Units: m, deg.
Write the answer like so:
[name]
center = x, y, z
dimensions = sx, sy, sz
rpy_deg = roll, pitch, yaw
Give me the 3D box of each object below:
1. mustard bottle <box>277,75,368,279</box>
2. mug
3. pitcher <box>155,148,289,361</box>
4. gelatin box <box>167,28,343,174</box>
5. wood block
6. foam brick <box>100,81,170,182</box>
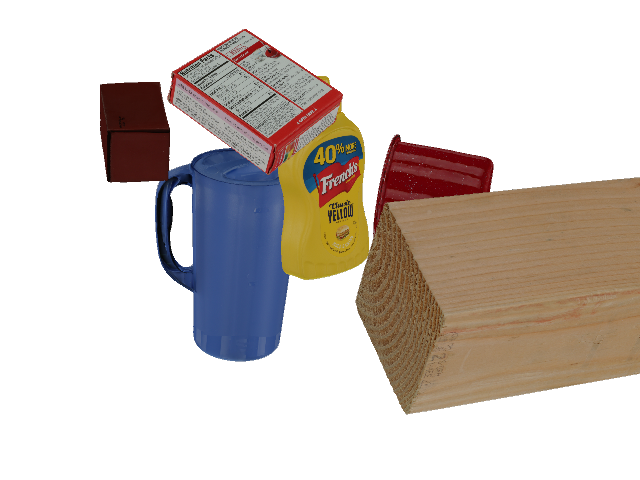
[mustard bottle]
center = 0.002, -0.064, 1.040
dimensions = 0.096, 0.192, 0.058
rpy_deg = -17, 23, -37
[mug]
center = 0.089, -0.021, 0.852
dimensions = 0.081, 0.117, 0.093
rpy_deg = 11, -11, 10
[pitcher]
center = -0.105, 0.018, 1.281
dimensions = 0.149, 0.243, 0.144
rpy_deg = 20, 26, 30
[gelatin box]
center = -0.043, -0.092, 0.694
dimensions = 0.089, 0.030, 0.073
rpy_deg = 36, 51, 16
[wood block]
center = 0.137, 0.029, 0.638
dimensions = 0.205, 0.090, 0.091
rpy_deg = -6, 47, -20
[foam brick]
center = -0.157, -0.092, 0.898
dimensions = 0.053, 0.051, 0.078
rpy_deg = -3, 39, -13
